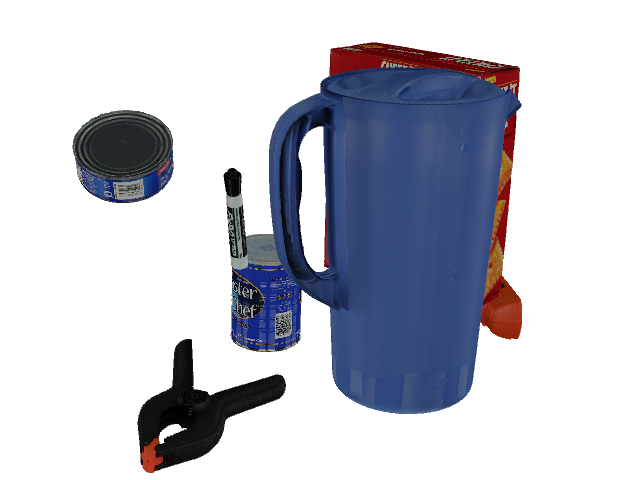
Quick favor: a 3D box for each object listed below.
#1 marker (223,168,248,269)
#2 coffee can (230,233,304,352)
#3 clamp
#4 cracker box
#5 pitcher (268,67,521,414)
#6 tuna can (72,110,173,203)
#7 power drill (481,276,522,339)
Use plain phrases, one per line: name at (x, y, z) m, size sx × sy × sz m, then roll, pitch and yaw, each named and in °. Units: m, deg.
marker at (-0.091, -0.023, 1.144) m, size 0.020 × 0.121 × 0.020 m, roll -1°, pitch 34°, yaw 1°
coffee can at (-0.077, 0.074, 1.523) m, size 0.103 × 0.140 × 0.103 m, roll 2°, pitch 22°, yaw -1°
clamp at (-0.125, 0.152, 1.010) m, size 0.120 × 0.039 × 0.171 m, roll 19°, pitch 31°, yaw 27°
cracker box at (0.087, -0.060, 0.959) m, size 0.164 × 0.214 × 0.071 m, roll 19°, pitch 26°, yaw 38°
pitcher at (0.054, 0.000, 0.777) m, size 0.149 × 0.243 × 0.144 m, roll 9°, pitch 20°, yaw 20°
tuna can at (-0.171, -0.073, 0.931) m, size 0.086 × 0.086 × 0.034 m, roll 0°, pitch -41°, yaw -4°
power drill at (0.113, 0.080, 1.130) m, size 0.187 × 0.057 × 0.184 m, roll -6°, pitch 28°, yaw -11°
